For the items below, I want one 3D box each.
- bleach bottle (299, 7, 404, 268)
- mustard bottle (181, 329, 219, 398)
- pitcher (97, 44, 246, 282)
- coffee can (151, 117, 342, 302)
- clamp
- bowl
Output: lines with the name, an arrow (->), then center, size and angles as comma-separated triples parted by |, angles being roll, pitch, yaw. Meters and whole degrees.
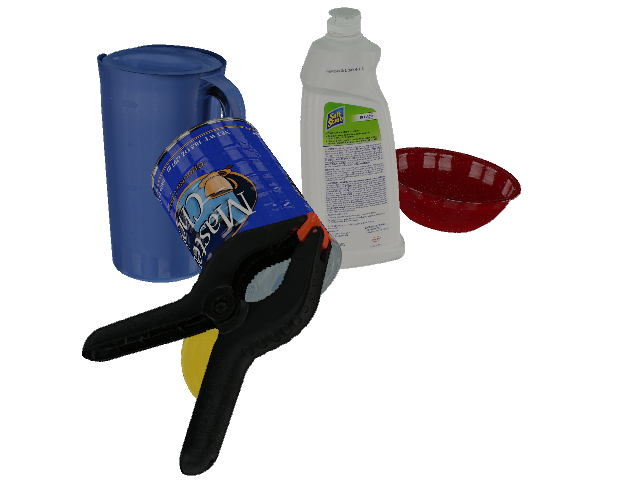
bleach bottle -> 0.032, -0.098, 1.026 | 0.102, 0.251, 0.068 | -9, 29, -15
mustard bottle -> -0.108, 0.085, 1.176 | 0.058, 0.096, 0.191 | 2, 27, 4
pitcher -> -0.162, -0.080, 1.140 | 0.145, 0.243, 0.149 | -1, 23, -12
coffee can -> -0.061, -0.015, 0.858 | 0.102, 0.140, 0.103 | -24, -33, -17
clamp -> -0.054, 0.057, 0.652 | 0.171, 0.120, 0.039 | -38, -24, 0
bowl -> 0.142, -0.053, 1.214 | 0.162, 0.055, 0.162 | 8, 25, -4
